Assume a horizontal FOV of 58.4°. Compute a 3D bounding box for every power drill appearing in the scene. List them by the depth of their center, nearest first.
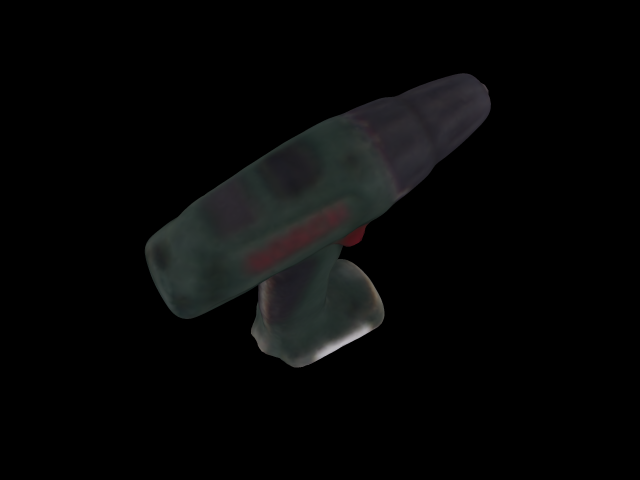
[{"bbox_3d":[0.004,0.001,0.400,0.230,0.208,0.075,-26,60,-16],"label":"power drill"}]
